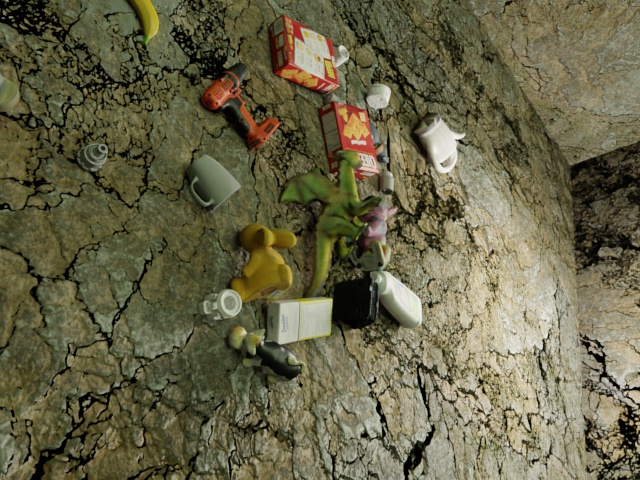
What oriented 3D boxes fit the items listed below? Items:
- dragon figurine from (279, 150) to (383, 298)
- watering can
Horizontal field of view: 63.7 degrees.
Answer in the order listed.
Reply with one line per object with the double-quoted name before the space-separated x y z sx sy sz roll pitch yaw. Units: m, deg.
"dragon figurine" 0.004 -0.067 1.323 0.243 0.120 0.415 36 74 6
"watering can" 0.472 -0.403 2.010 0.222 0.103 0.355 53 43 -18
